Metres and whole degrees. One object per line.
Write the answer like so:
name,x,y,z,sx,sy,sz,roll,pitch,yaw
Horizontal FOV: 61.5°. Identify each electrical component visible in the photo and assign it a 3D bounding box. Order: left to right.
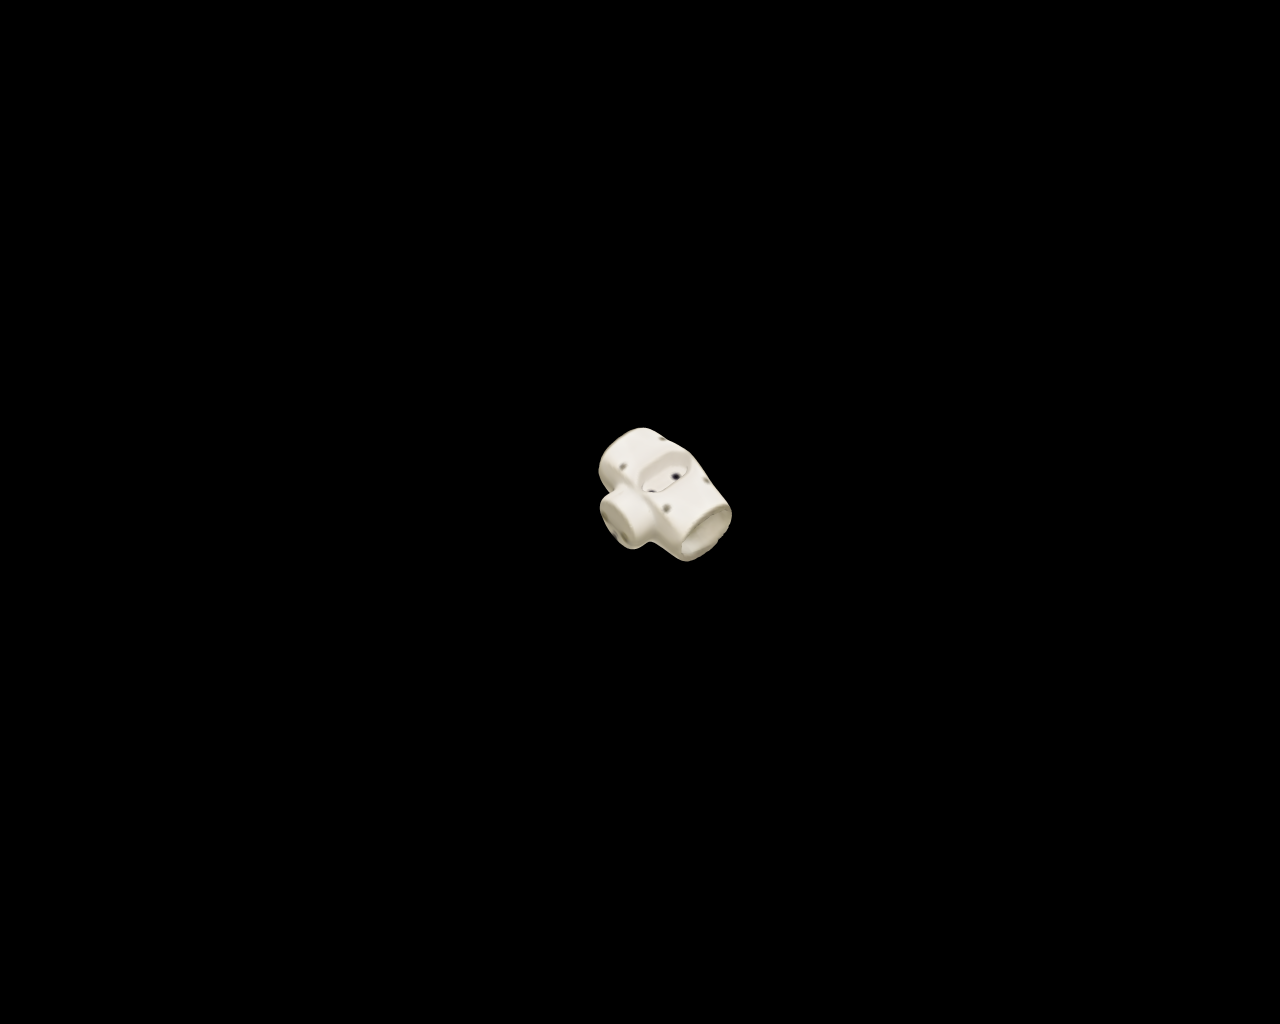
electrical component,0.001,-0.003,0.650,0.079,0.077,0.043,-33,-28,-20
